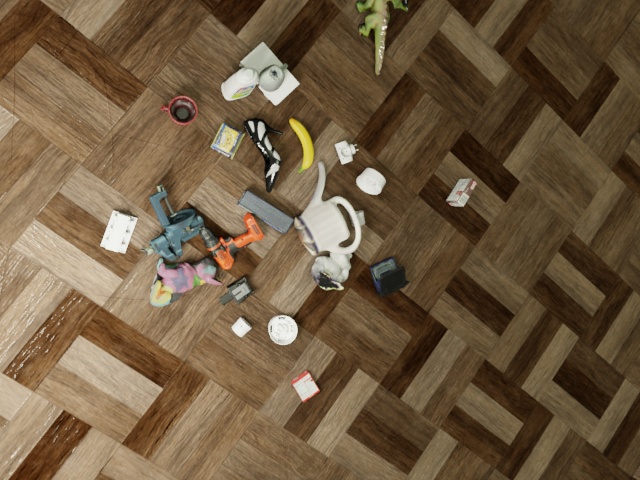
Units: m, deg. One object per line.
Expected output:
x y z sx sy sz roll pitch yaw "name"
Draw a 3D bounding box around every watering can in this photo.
0.006 -0.093 1.851 0.225 0.103 0.349 -27 86 -11 "watering can"

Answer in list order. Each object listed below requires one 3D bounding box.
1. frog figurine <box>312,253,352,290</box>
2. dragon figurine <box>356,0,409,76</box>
0.045 0.098 1.881 0.137 0.120 0.163 28 50 -8 "frog figurine"
0.235 -0.810 1.813 0.122 0.242 0.409 -10 94 -20 "dragon figurine"
